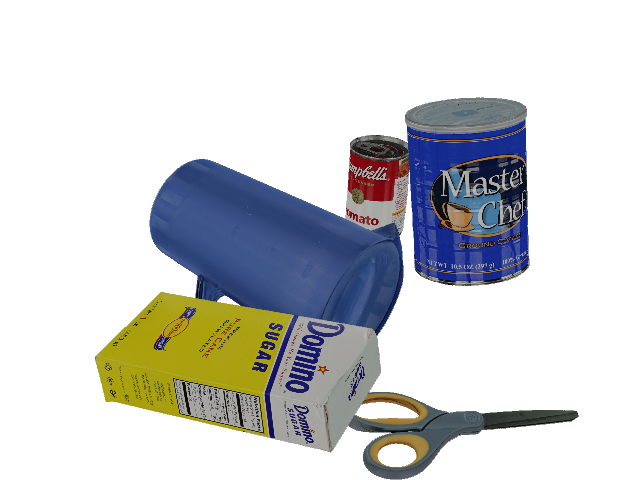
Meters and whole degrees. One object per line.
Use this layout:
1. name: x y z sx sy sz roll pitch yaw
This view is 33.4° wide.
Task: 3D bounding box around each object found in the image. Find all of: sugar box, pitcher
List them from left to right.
1. sugar box: -0.056 0.086 0.739 0.176 0.048 0.093 5 31 24
2. pitcher: -0.055 0.020 1.038 0.243 0.145 0.148 28 30 29

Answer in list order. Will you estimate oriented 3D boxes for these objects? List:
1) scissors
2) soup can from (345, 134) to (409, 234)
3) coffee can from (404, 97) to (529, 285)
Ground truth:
1. scissors: 0.118 0.165 0.885 0.202 0.016 0.096 7 39 1
2. soup can: 0.063 -0.059 1.194 0.068 0.102 0.068 3 27 -2
3. coffee can: 0.129 -0.044 0.926 0.103 0.140 0.103 -5 19 1
